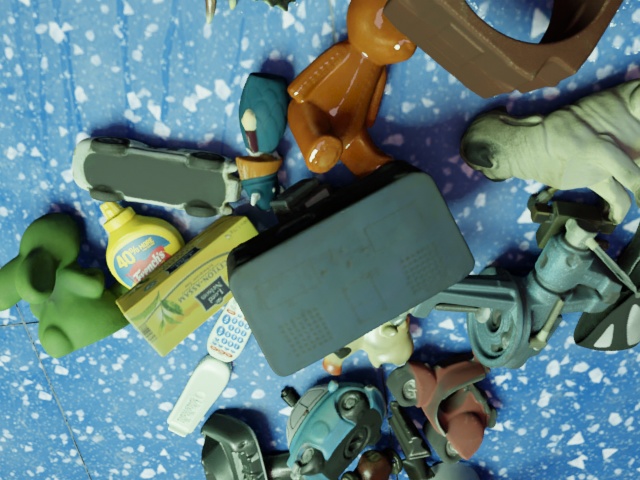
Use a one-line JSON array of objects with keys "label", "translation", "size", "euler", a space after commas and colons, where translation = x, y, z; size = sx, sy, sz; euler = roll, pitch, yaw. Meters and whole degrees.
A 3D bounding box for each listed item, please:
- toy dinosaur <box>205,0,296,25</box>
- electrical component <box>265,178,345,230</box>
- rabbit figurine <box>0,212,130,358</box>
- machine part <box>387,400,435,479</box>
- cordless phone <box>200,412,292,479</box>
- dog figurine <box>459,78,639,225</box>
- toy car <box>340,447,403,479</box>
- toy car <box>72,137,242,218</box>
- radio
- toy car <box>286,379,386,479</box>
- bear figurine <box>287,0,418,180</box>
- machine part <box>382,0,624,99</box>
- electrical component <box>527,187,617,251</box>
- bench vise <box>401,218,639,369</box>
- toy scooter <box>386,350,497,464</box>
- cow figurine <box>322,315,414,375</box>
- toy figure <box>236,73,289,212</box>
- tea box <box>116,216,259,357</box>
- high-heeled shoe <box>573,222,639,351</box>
[{"label": "toy dinosaur", "translation": [0.011, -0.345, 0.485], "size": [0.405, 0.131, 0.192], "euler": [-23, 122, 9]}, {"label": "electrical component", "translation": [-0.001, -0.002, 0.623], "size": [0.058, 0.115, 0.134], "euler": [-3, 119, 47]}, {"label": "rabbit figurine", "translation": [-0.332, 0.053, 0.672], "size": [0.121, 0.159, 0.170], "euler": [-17, 95, 22]}, {"label": "machine part", "translation": [0.130, 0.294, 0.762], "size": [0.039, 0.084, 0.138], "euler": [-27, 128, -12]}, {"label": "cordless phone", "translation": [-0.076, 0.320, 0.798], "size": [0.184, 0.089, 0.146], "euler": [-9, 111, -3]}, {"label": "dog figurine", "translation": [0.265, -0.124, 0.570], "size": [0.191, 0.121, 0.172], "euler": [27, 75, 14]}, {"label": "toy car", "translation": [0.065, 0.383, 0.794], "size": [0.089, 0.053, 0.201], "euler": [-20, 131, -34]}, {"label": "toy car", "translation": [-0.194, -0.077, 0.643], "size": [0.202, 0.056, 0.073], "euler": [9, 107, -1]}, {"label": "radio", "translation": [0.026, 0.024, 0.542], "size": [0.230, 0.073, 0.131], "euler": [-29, 111, -3]}, {"label": "toy car", "translation": [0.010, 0.255, 0.735], "size": [0.161, 0.103, 0.109], "euler": [-44, 135, -18]}, {"label": "bear figurine", "translation": [0.053, -0.169, 0.548], "size": [0.120, 0.132, 0.196], "euler": [14, 125, -43]}, {"label": "machine part", "translation": [0.167, -0.247, 0.482], "size": [0.201, 0.087, 0.201], "euler": [34, 84, -13]}, {"label": "electrical component", "translation": [0.296, -0.025, 0.631], "size": [0.102, 0.045, 0.078], "euler": [5, 141, 6]}, {"label": "bench vise", "translation": [0.207, 0.065, 0.617], "size": [0.241, 0.129, 0.223], "euler": [5, 140, -11]}, {"label": "toy scooter", "translation": [0.184, 0.211, 0.722], "size": [0.135, 0.075, 0.183], "euler": [-35, 112, -1]}, {"label": "cow figurine", "translation": [0.030, 0.104, 0.687], "size": [0.195, 0.085, 0.127], "euler": [24, 119, -4]}, {"label": "toy figure", "translation": [-0.065, -0.109, 0.614], "size": [0.064, 0.058, 0.154], "euler": [-6, 116, -30]}, {"label": "tea box", "translation": [-0.145, 0.046, 0.626], "size": [0.169, 0.098, 0.068], "euler": [-41, 108, -20]}, {"label": "high-heeled shoe", "translation": [0.352, 0.023, 0.620], "size": [0.145, 0.086, 0.248], "euler": [-18, 115, 11]}]
